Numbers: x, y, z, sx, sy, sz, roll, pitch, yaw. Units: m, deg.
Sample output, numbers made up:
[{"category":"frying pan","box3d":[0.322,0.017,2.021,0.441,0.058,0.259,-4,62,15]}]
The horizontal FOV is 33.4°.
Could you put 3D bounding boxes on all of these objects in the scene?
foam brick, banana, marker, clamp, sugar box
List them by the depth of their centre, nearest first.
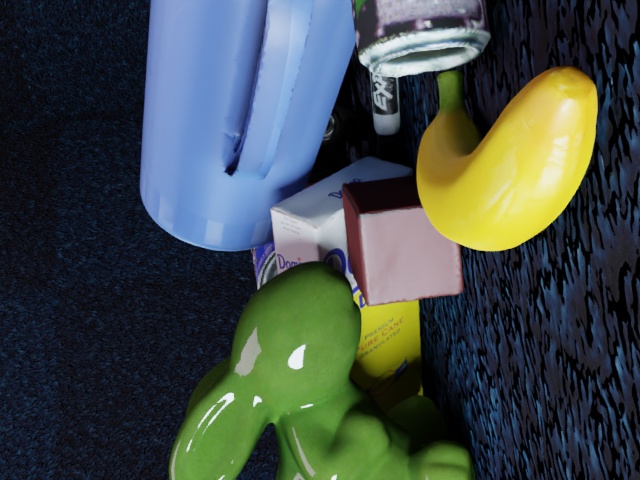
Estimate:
[{"category":"banana","box3d":[0.061,-0.029,0.402,0.198,0.037,0.069,-123,24,-80]},{"category":"foam brick","box3d":[0.044,-0.002,0.582,0.078,0.053,0.051,-108,12,-75]},{"category":"marker","box3d":[0.041,-0.099,0.670,0.020,0.020,0.121,-107,10,-66]},{"category":"sugar box","box3d":[0.022,0.045,0.683,0.048,0.093,0.176,22,129,37]},{"category":"clamp","box3d":[0.013,-0.083,0.909,0.210,0.036,0.165,-103,14,-49]}]

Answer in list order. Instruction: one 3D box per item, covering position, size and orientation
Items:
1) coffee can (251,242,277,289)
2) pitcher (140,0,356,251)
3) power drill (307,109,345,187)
[{"category":"coffee can","box3d":[-0.015,0.012,1.036,0.140,0.102,0.103,-107,11,-64]},{"category":"pitcher","box3d":[-0.043,-0.105,0.637,0.145,0.149,0.243,34,134,20]},{"category":"power drill","box3d":[-0.005,0.001,0.807,0.184,0.057,0.187,134,131,-78]}]
